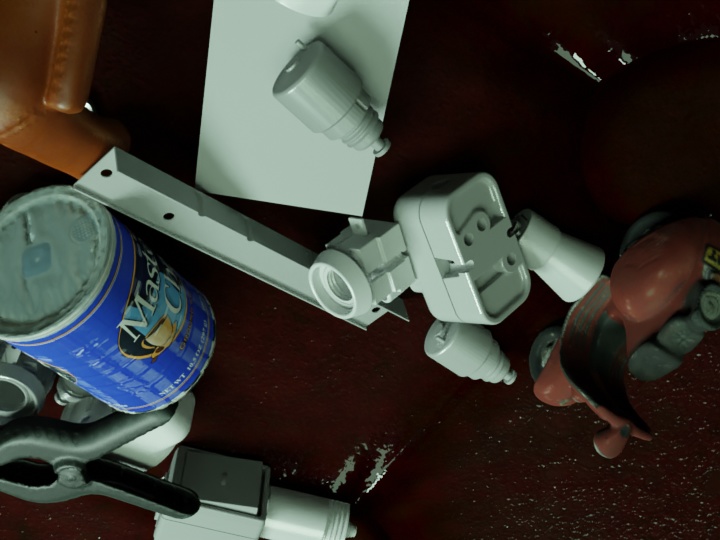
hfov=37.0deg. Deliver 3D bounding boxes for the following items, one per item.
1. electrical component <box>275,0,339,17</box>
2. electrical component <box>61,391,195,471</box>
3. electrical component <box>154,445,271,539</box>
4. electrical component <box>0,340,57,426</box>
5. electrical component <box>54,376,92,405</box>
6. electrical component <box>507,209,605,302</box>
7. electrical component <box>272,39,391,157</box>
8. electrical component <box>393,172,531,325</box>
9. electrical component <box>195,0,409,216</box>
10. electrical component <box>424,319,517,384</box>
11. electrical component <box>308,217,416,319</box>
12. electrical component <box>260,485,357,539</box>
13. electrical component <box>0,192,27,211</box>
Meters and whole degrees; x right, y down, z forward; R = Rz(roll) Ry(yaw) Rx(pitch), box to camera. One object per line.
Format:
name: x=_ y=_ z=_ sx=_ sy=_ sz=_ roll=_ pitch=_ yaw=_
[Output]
electrical component: x=-0.002 y=-0.166 z=0.545 sx=0.079 sy=0.043 sz=0.077 roll=20 pitch=124 yaw=-15
electrical component: x=-0.177 y=0.116 z=0.828 sx=0.095 sy=0.053 sz=0.059 roll=-28 pitch=122 yaw=20
electrical component: x=-0.125 y=0.185 z=0.874 sx=0.096 sy=0.061 sz=0.061 roll=16 pitch=125 yaw=-11
electrical component: x=-0.258 y=0.078 z=0.798 sx=0.058 sy=0.057 sz=0.078 roll=5 pitch=127 yaw=-3
electrical component: x=-0.203 y=0.075 z=0.805 sx=0.040 sy=0.040 sz=0.078 roll=35 pitch=119 yaw=-23
electrical component: x=0.129 y=-0.013 z=0.739 sx=0.065 sy=0.044 sz=0.044 roll=32 pitch=121 yaw=-16
electrical component: x=-0.013 y=-0.092 z=0.602 sx=0.040 sy=0.040 sz=0.078 roll=-37 pitch=118 yaw=24
electrical component: x=0.065 y=-0.014 z=0.713 sx=0.059 sy=0.054 sz=0.095 roll=1 pitch=120 yaw=49
electrical component: x=-0.034 y=-0.132 z=0.637 sx=0.105 sy=0.060 sz=0.186 roll=8 pitch=126 yaw=-6
electrical component: x=0.084 y=0.061 z=0.794 sx=0.078 sy=0.040 sz=0.040 roll=33 pitch=120 yaw=-22
electrical component: x=0.000 y=0.000 z=0.700 sx=0.048 sy=0.055 sz=0.066 roll=10 pitch=127 yaw=45
electrical component: x=-0.042 y=0.211 z=0.905 sx=0.081 sy=0.043 sz=0.043 roll=15 pitch=125 yaw=-11
electrical component: x=-0.243 y=-0.009 z=0.727 sx=0.079 sy=0.044 sz=0.077 roll=-6 pitch=138 yaw=-43
